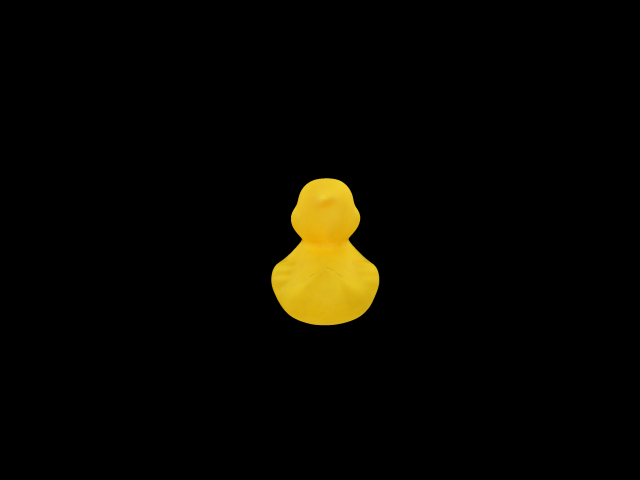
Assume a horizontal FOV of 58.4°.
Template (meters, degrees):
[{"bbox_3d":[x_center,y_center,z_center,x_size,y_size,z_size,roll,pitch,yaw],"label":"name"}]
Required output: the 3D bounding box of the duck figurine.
[{"bbox_3d":[0.004,0.001,0.400,0.077,0.086,0.104,0,25,0],"label":"duck figurine"}]
